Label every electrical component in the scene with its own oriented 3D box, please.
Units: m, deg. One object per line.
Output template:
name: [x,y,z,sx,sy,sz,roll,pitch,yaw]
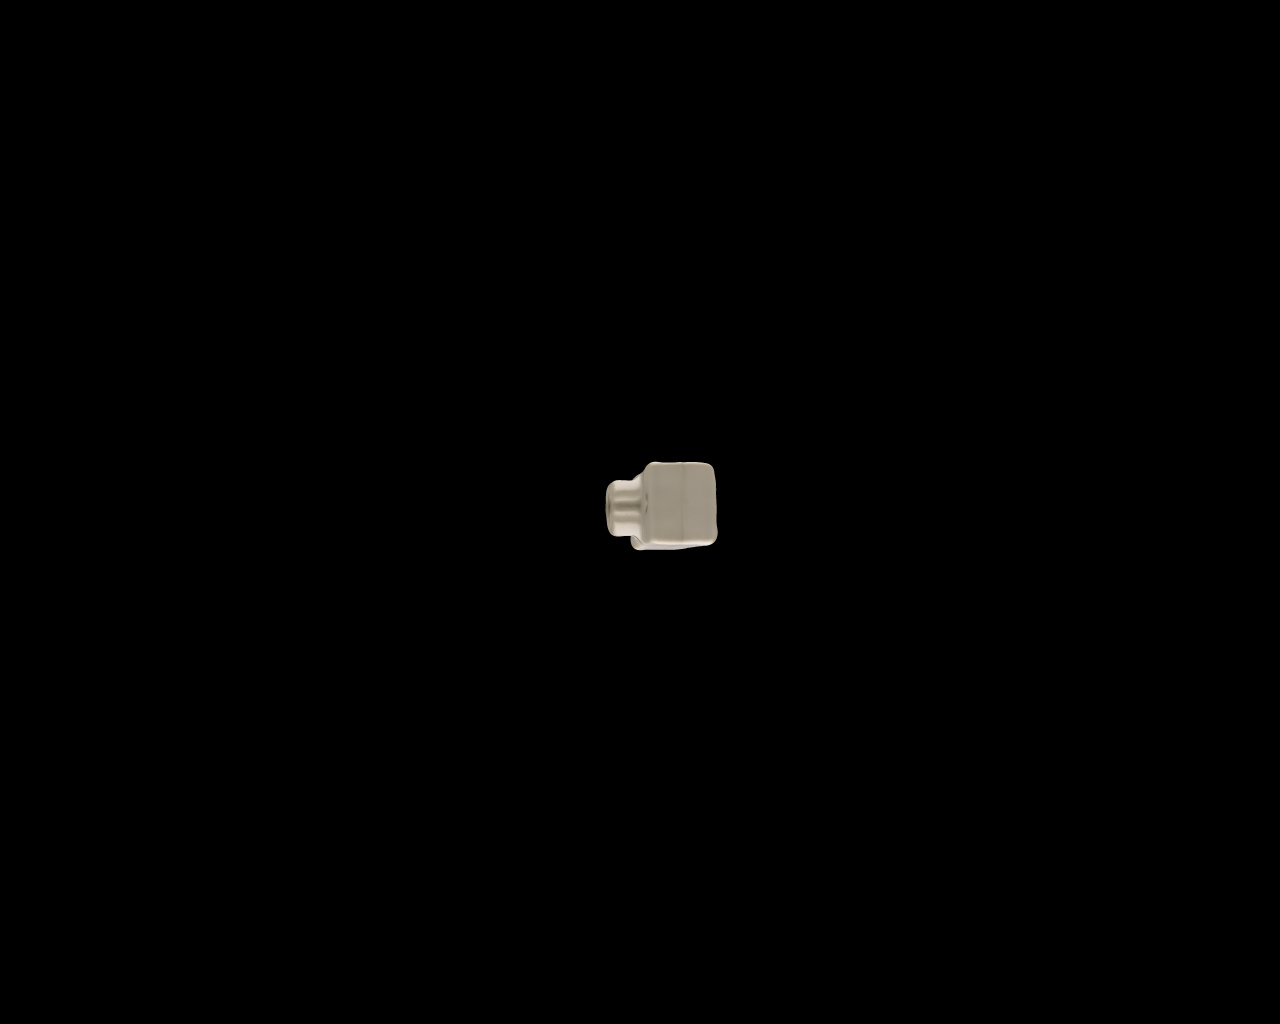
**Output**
electrical component: [0.001,-0.003,0.650,0.076,0.047,0.083,1,-4,-7]
